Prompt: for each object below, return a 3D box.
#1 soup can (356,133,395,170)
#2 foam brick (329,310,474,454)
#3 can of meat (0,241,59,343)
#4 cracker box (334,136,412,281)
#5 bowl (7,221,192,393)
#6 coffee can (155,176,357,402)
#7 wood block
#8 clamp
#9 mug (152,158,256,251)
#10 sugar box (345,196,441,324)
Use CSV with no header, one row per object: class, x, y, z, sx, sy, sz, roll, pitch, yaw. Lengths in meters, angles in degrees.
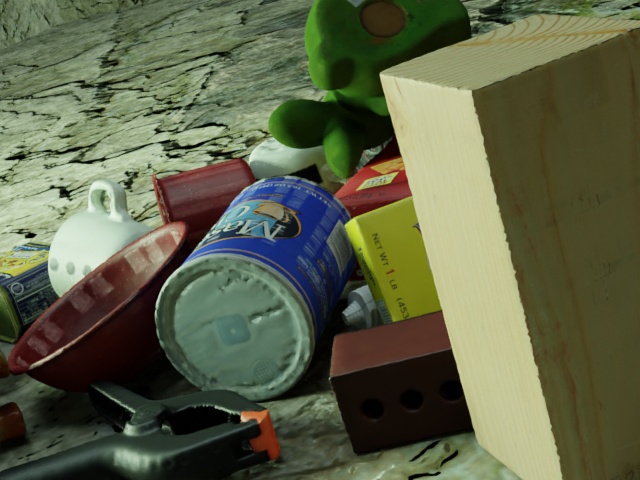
soup can,0.082,-0.106,1.025,0.102,0.068,0.069,-31,24,-35
foam brick,0.050,0.077,0.593,0.078,0.053,0.051,-15,20,9
can of meat,-0.261,0.042,0.933,0.102,0.057,0.083,6,28,46
cracker box,0.119,-0.047,0.833,0.164,0.072,0.213,-6,22,28
bowl,-0.142,0.057,0.758,0.162,0.055,0.162,-34,17,12
coffee can,-0.037,0.029,0.717,0.103,0.103,0.140,-10,21,19
wood block,0.109,0.009,0.499,0.090,0.206,0.091,-22,20,-15
clamp,-0.100,0.114,0.641,0.172,0.039,0.120,-8,27,17
mug,-0.089,-0.014,0.912,0.081,0.093,0.117,-16,50,-11
sugar box,0.115,0.000,0.673,0.176,0.093,0.048,-21,-3,-7
